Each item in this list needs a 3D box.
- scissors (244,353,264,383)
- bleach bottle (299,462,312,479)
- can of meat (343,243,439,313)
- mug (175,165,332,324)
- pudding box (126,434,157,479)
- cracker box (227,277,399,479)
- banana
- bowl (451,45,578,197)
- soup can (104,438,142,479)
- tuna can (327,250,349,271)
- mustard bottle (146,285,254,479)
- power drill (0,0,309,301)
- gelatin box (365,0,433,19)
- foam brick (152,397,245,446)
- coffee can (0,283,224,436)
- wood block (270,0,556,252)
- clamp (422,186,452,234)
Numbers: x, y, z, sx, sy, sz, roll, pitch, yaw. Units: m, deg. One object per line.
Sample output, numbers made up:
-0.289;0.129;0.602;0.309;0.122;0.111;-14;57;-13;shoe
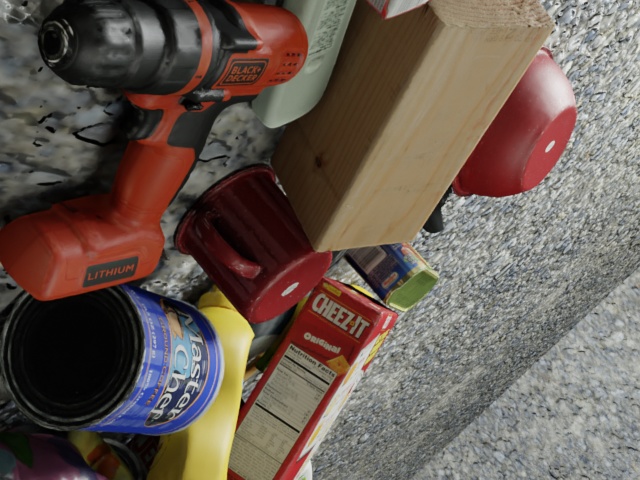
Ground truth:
-0.119;0.167;1.090;0.096;0.016;0.202;-8;143;-49;scissors
-0.047;0.266;1.196;0.102;0.068;0.251;-33;157;-26;bleach bottle
0.063;0.019;1.015;0.057;0.084;0.102;-44;161;7;can of meat
-0.049;0.005;0.768;0.093;0.081;0.117;-45;161;11;mug
-0.149;0.232;1.023;0.090;0.113;0.039;-44;141;15;pudding box
-0.017;0.140;0.973;0.214;0.072;0.164;-59;170;1;cracker box
0.006;0.077;1.108;0.197;0.037;0.070;-19;154;-49;banana
0.192;-0.098;0.997;0.162;0.055;0.162;-42;153;-28;bowl
-0.213;0.239;0.990;0.068;0.068;0.102;-22;154;-44;soup can
-0.006;0.001;0.918;0.086;0.034;0.086;-36;161;-15;tuna can
-0.090;0.117;0.845;0.096;0.058;0.191;133;-29;-61;mustard bottle
-0.104;-0.051;0.574;0.184;0.057;0.188;-13;146;-55;power drill
0.046;-0.165;0.590;0.089;0.073;0.030;-28;158;-37;gelatin box
-0.118;0.161;1.003;0.078;0.051;0.053;-5;140;-40;foam brick
-0.138;0.081;0.732;0.103;0.103;0.140;-43;161;4;coffee can
0.052;-0.094;0.706;0.090;0.091;0.206;-7;145;-31;wood block
0.113;-0.057;1.020;0.120;0.039;0.171;-58;160;13;clamp
